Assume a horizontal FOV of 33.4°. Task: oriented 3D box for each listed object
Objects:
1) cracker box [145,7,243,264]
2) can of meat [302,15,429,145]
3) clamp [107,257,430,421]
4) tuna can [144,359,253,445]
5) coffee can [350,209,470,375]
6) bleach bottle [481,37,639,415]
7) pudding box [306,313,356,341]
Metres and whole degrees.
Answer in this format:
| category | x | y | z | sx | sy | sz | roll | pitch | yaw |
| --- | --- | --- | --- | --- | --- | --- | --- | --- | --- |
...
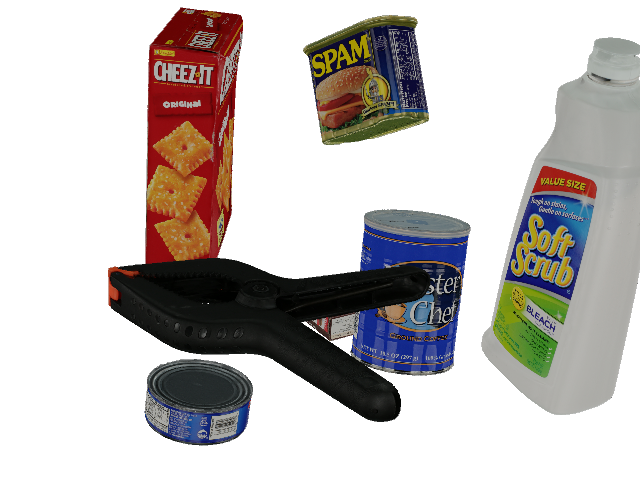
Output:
| category | x | y | z | sx | sy | sz | roll | pitch | yaw |
| --- | --- | --- | --- | --- | --- | --- | --- | --- | --- |
| cracker box | -0.120 | -0.099 | 1.025 | 0.072 | 0.214 | 0.164 | 6 | 24 | 0 |
| can of meat | 0.038 | -0.130 | 0.884 | 0.057 | 0.084 | 0.102 | -6 | -4 | -43 |
| clamp | -0.031 | 0.043 | 0.684 | 0.210 | 0.036 | 0.164 | 12 | 26 | 15 |
| tuna can | -0.099 | 0.131 | 0.865 | 0.086 | 0.034 | 0.086 | 8 | 20 | -3 |
| coffee can | 0.087 | 0.048 | 1.038 | 0.103 | 0.140 | 0.103 | 5 | 12 | -1 |
| bleach bottle | 0.167 | -0.012 | 0.698 | 0.068 | 0.251 | 0.103 | -13 | 34 | -23 |
| pudding box | 0.037 | 0.087 | 1.398 | 0.113 | 0.039 | 0.090 | -14 | 25 | -27 |
